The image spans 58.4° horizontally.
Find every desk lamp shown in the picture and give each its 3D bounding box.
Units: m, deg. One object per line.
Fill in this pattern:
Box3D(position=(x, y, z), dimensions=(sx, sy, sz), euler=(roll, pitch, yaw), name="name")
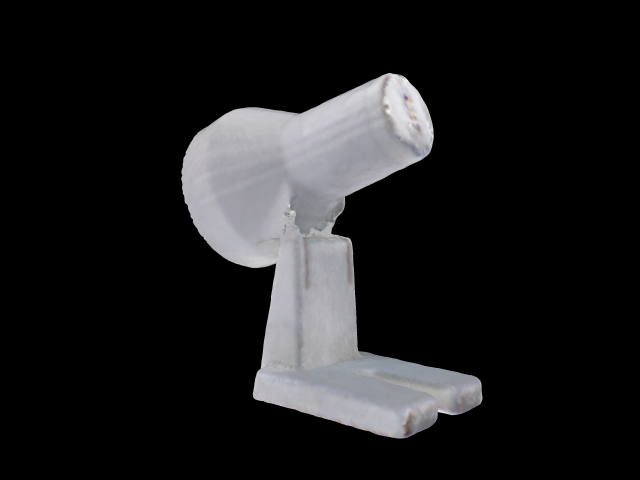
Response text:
Box3D(position=(0.004, 0.001, 0.400), dimensions=(0.202, 0.213, 0.118), euler=(2, 3, 41), name="desk lamp")
